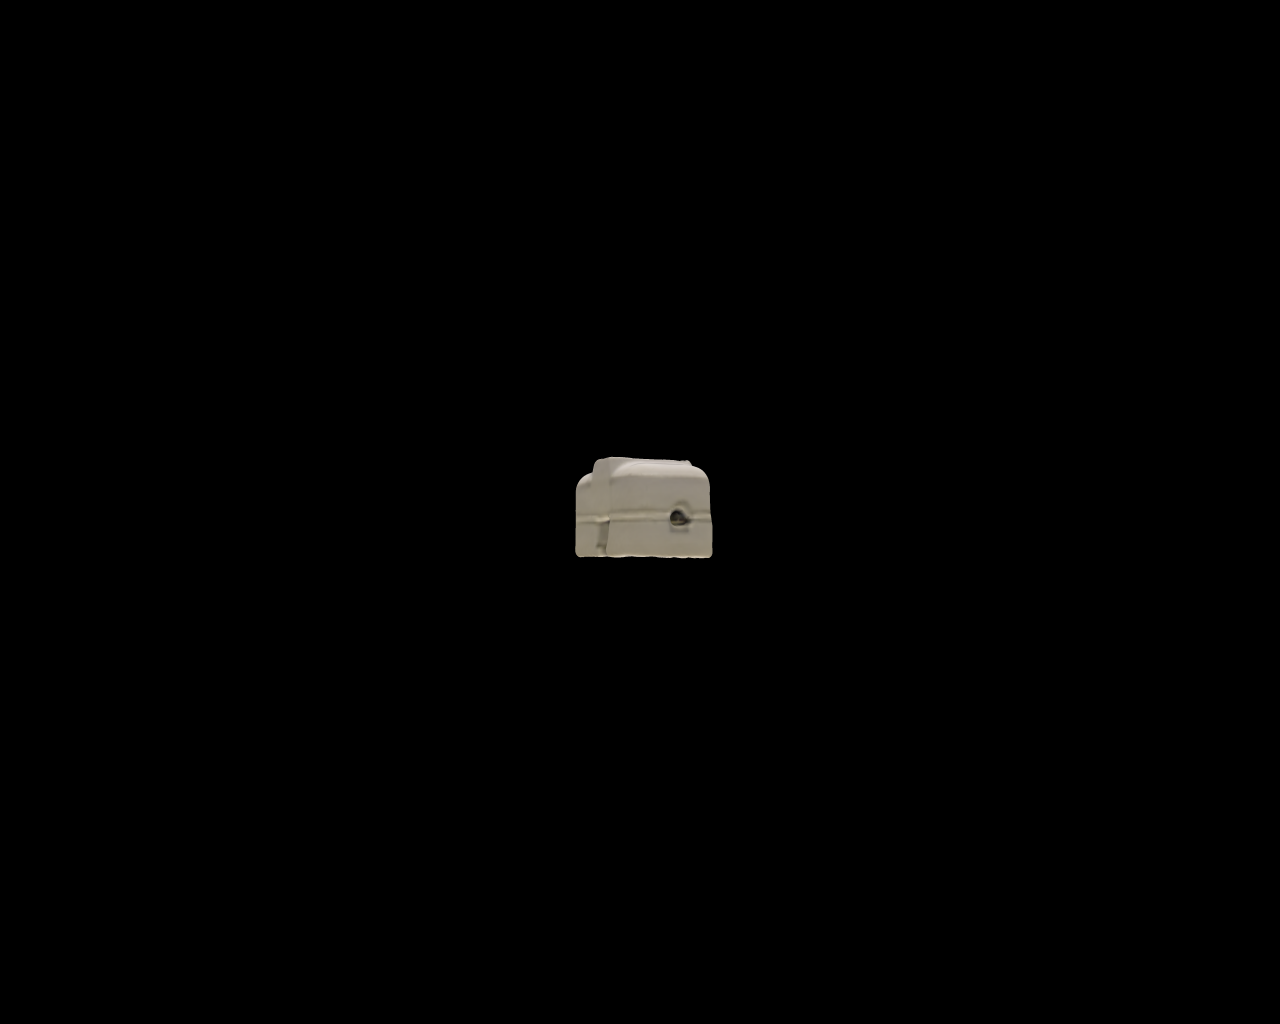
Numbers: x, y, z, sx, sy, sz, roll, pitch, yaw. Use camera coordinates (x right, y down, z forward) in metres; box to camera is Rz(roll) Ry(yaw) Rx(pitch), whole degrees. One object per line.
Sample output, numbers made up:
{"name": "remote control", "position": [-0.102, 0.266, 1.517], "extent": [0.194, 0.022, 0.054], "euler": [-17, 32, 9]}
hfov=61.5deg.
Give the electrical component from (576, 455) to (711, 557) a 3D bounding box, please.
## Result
{"name": "electrical component", "position": [0.001, -0.003, 0.650], "extent": [0.054, 0.059, 0.095], "euler": [1, -2, -28]}
